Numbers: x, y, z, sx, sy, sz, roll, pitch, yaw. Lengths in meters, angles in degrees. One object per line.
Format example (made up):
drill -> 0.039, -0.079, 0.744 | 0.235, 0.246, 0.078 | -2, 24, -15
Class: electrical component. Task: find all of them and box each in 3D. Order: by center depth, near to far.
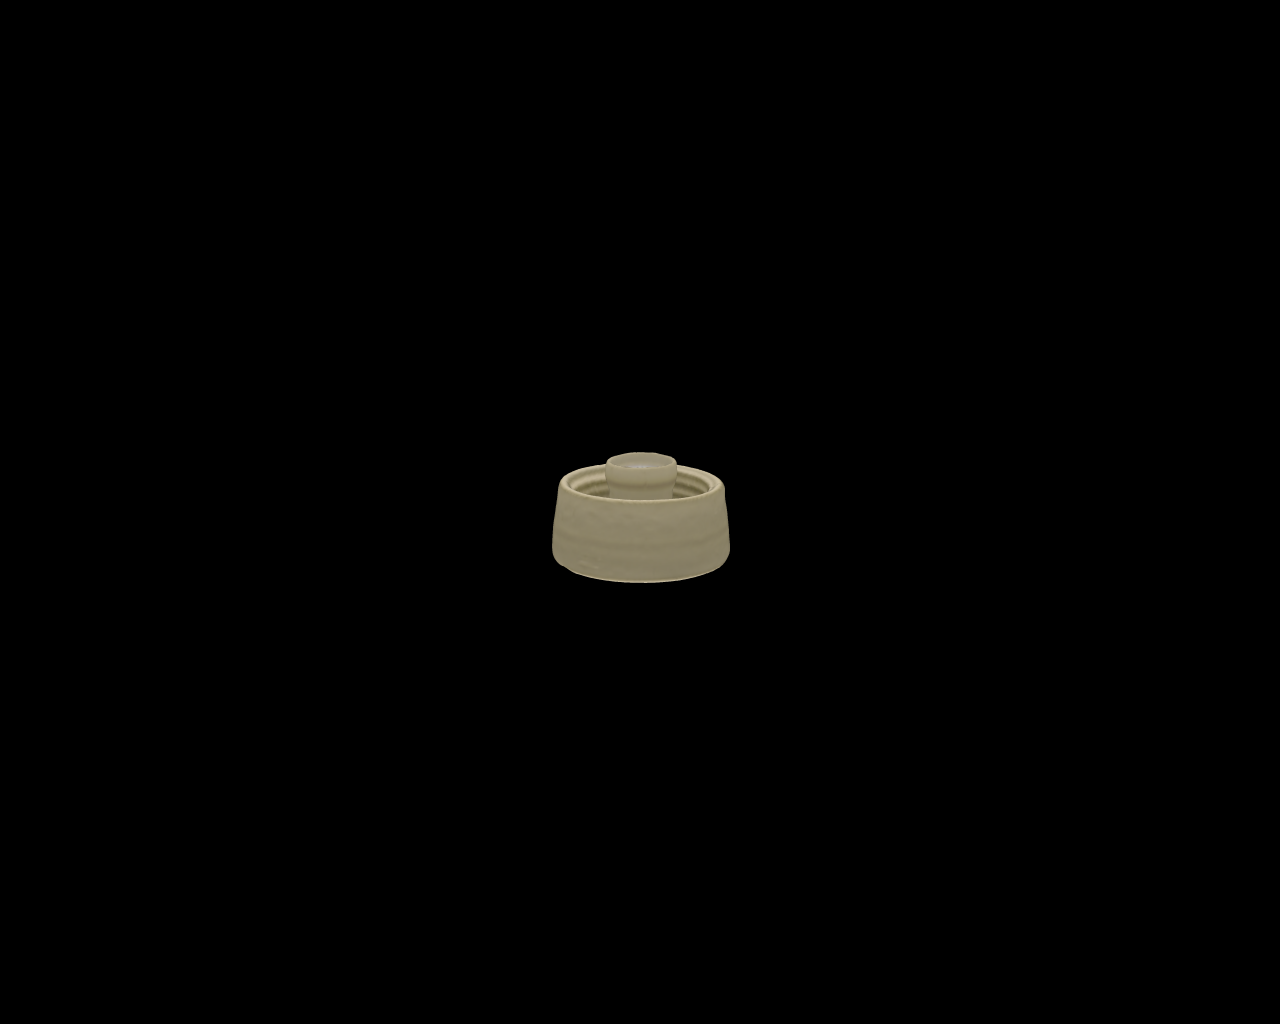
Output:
electrical component -> 0.001, -0.003, 0.650 | 0.108, 0.060, 0.108 | 0, 16, 0
